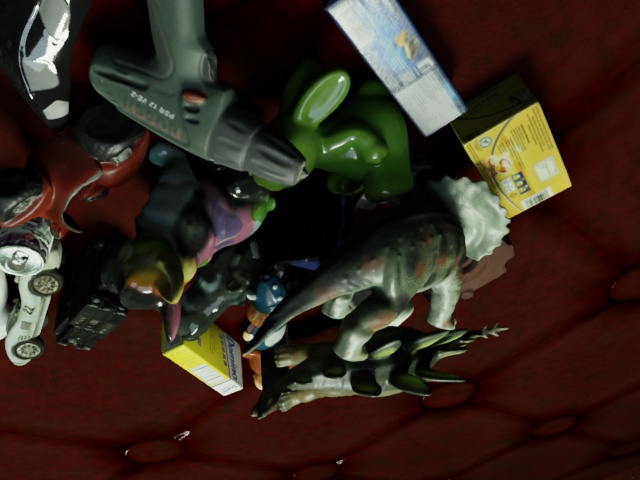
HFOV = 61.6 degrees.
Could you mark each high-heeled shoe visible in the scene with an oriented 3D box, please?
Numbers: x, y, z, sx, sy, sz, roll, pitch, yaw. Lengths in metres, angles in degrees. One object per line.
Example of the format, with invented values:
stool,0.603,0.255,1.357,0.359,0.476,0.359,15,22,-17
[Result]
high-heeled shoe,-0.231,-0.207,0.495,0.145,0.086,0.248,-37,166,-22

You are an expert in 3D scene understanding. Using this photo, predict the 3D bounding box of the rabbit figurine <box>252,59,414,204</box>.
rabbit figurine,0.008,-0.107,0.577,0.170,0.121,0.158,-14,119,-28

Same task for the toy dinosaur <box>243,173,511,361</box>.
toy dinosaur,0.094,0.016,0.607,0.405,0.131,0.192,-11,122,-53

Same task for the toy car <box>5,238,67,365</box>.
toy car,-0.385,0.080,0.722,0.056,0.074,0.201,14,118,-28

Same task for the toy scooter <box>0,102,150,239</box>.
toy scooter,-0.262,-0.062,0.583,0.184,0.075,0.135,-43,169,-27

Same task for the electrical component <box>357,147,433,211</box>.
electrical component,0.085,-0.074,0.709,0.075,0.048,0.119,13,131,-25

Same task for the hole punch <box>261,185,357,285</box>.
hole punch,-0.001,-0.002,0.704,0.116,0.142,0.092,-11,142,31

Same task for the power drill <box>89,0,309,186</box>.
power drill,-0.100,-0.171,0.482,0.232,0.086,0.207,22,132,13

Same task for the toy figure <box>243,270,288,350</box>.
toy figure,-0.068,0.095,0.701,0.058,0.064,0.154,21,145,0

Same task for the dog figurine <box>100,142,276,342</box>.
dog figurine,-0.141,0.002,0.611,0.191,0.219,0.108,6,139,-18

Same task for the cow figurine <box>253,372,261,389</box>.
cow figurine,-0.046,0.267,1.041,0.167,0.068,0.098,-2,144,-10

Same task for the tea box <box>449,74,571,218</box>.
tea box,0.244,-0.114,0.687,0.098,0.068,0.169,-29,135,17

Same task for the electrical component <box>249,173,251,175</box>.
electrical component,-0.105,-0.106,0.599,0.102,0.078,0.045,21,85,-38

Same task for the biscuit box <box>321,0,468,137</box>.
biscuit box,0.080,-0.197,0.560,0.059,0.063,0.202,-32,134,21

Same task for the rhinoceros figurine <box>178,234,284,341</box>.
rhinoceros figurine,-0.135,0.060,0.751,0.190,0.112,0.073,-41,129,3

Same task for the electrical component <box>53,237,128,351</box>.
electrical component,-0.299,0.067,0.720,0.058,0.115,0.134,24,127,-39

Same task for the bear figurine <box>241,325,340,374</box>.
bear figurine,-0.034,0.219,0.944,0.196,0.132,0.120,-12,167,-10

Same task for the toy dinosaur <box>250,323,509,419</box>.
toy dinosaur,0.100,0.166,0.751,0.199,0.105,0.471,-10,179,43

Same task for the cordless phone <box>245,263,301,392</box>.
cordless phone,-0.049,0.131,0.799,0.146,0.184,0.088,-38,128,26

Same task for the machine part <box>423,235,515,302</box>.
machine part,0.213,0.025,0.843,0.179,0.056,0.179,-7,137,-6
